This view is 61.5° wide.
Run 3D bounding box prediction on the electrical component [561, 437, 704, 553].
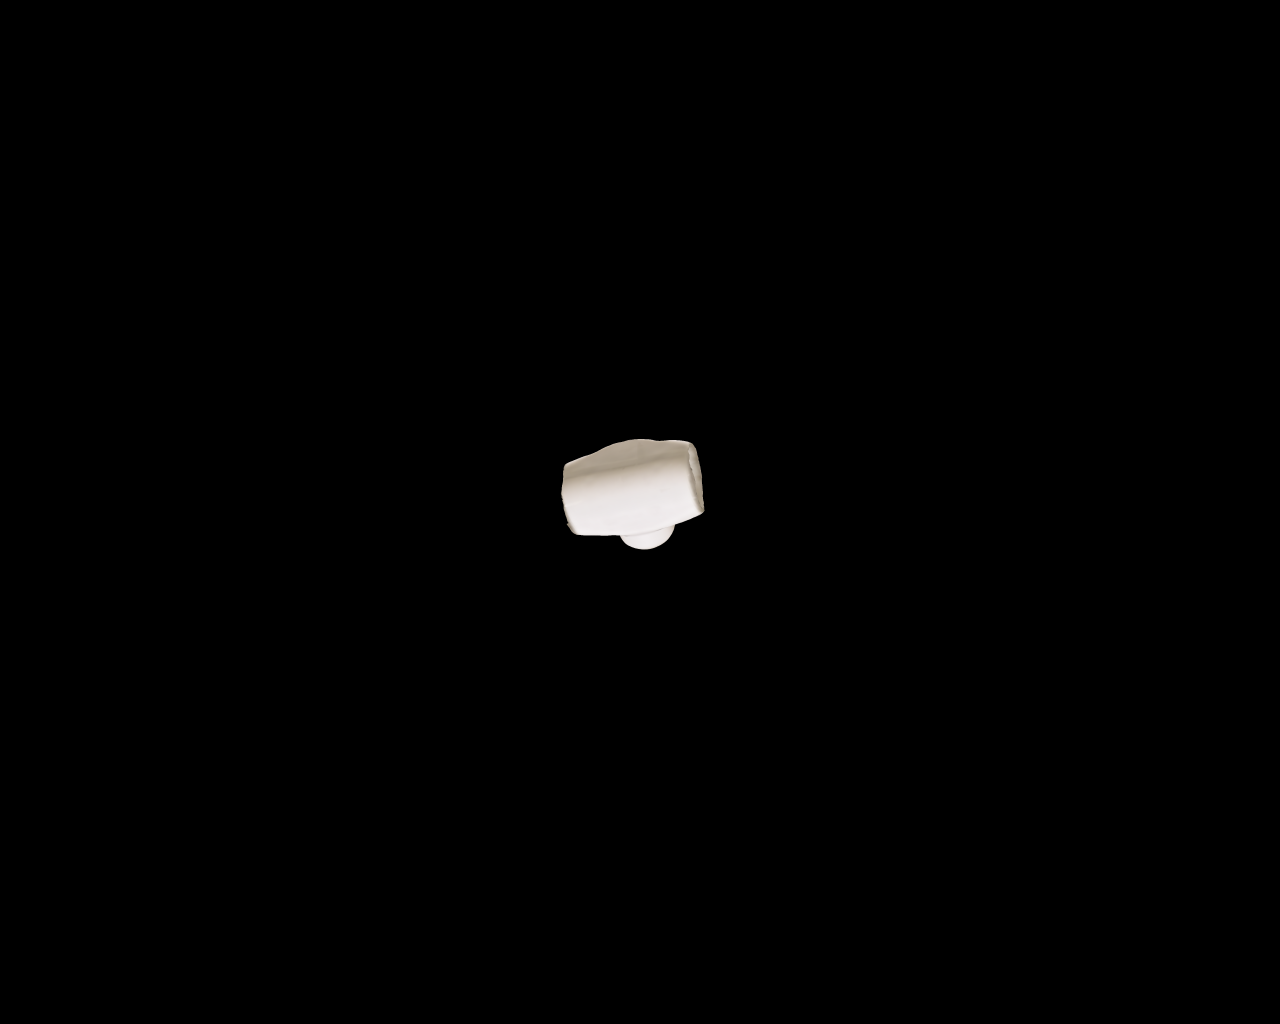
[{"bbox_3d":[0.001,-0.003,0.650,0.077,0.044,0.079,-10,-43,11],"label":"electrical component"}]
